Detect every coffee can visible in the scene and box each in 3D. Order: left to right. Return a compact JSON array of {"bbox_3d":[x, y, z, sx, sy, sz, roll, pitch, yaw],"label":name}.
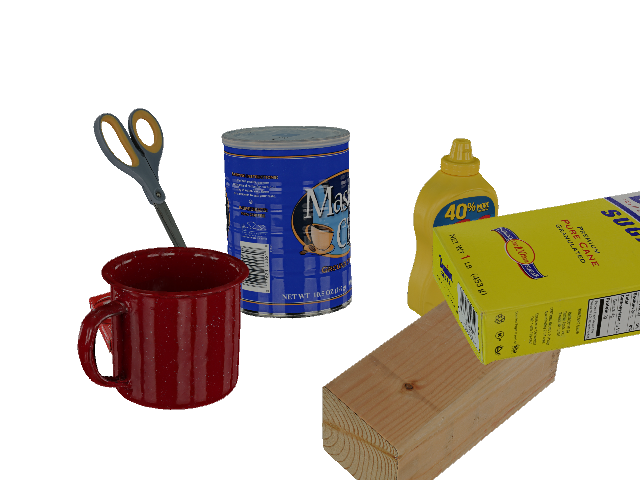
[{"bbox_3d":[-0.026,-0.018,0.867,0.103,0.140,0.103,-1,12,0],"label":"coffee can"}]

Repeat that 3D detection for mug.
[{"bbox_3d":[-0.101,0.059,0.679,0.093,0.081,0.117,18,23,41],"label":"mug"}]

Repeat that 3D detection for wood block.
[{"bbox_3d":[0.107,0.123,0.922,0.205,0.090,0.091,-31,51,-28],"label":"wood block"}]

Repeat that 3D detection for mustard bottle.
[{"bbox_3d":[0.145,-0.015,1.144,0.096,0.192,0.058,-8,22,-24],"label":"mustard bottle"}]

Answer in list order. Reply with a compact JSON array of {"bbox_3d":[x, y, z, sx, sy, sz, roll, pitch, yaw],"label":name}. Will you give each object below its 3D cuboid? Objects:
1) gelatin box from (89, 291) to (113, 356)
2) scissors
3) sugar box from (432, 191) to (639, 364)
[{"bbox_3d":[-0.178,0.074,1.067,0.089,0.030,0.073,-16,37,-19],"label":"gelatin box"},{"bbox_3d":[-0.182,-0.067,1.217,0.016,0.201,0.096,-21,21,42],"label":"scissors"},{"bbox_3d":[0.164,0.016,0.639,0.176,0.048,0.093,-12,36,-7],"label":"sugar box"}]
